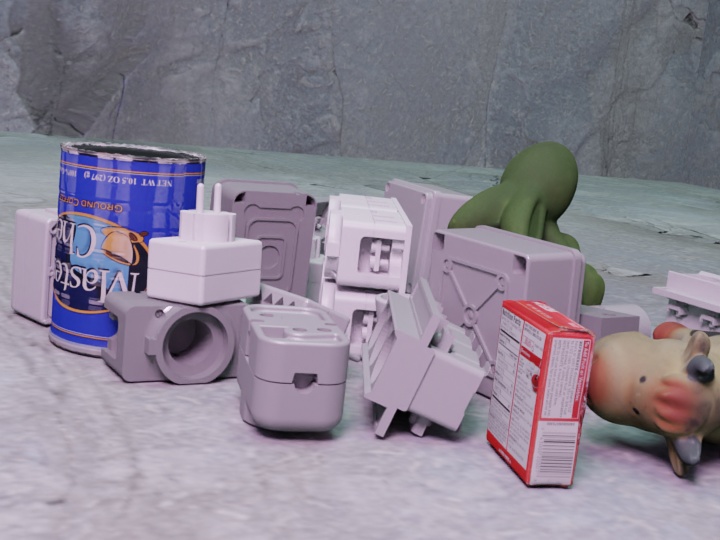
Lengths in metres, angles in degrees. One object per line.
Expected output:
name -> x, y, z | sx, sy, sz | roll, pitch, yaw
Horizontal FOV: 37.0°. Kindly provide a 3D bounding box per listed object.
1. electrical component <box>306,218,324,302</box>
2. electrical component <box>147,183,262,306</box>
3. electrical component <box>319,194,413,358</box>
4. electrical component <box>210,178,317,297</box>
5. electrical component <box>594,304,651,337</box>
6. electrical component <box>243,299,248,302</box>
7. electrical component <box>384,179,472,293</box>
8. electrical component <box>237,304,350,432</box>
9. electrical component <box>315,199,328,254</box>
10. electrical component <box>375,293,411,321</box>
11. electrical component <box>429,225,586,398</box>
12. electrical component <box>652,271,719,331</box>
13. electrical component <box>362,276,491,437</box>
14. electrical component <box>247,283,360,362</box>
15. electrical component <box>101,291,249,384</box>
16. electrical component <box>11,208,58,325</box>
electrical component -> -0.056, -0.013, 1.008 | 0.066, 0.076, 0.047 | 8, 10, 12
electrical component -> -0.102, -0.020, 0.719 | 0.047, 0.076, 0.066 | 8, 8, 29
electrical component -> 0.000, 0.000, 0.884 | 0.060, 0.105, 0.186 | 6, 10, -3
electrical component -> -0.087, -0.017, 0.908 | 0.078, 0.113, 0.057 | 1, 14, -28
electrical component -> 0.200, 0.051, 0.896 | 0.081, 0.043, 0.043 | -1, 12, -37
electrical component -> -0.089, 0.037, 0.801 | 0.062, 0.048, 0.048 | 11, 9, -10
electrical component -> 0.064, -0.032, 1.104 | 0.056, 0.108, 0.109 | 5, 9, -23
electrical component -> -0.042, 0.060, 0.645 | 0.054, 0.059, 0.095 | 4, 10, -14
electrical component -> -0.065, -0.031, 1.137 | 0.063, 0.078, 0.121 | 33, 19, 18
electrical component -> 0.030, 0.048, 0.774 | 0.045, 0.055, 0.045 | 6, 10, -1
electrical component -> 0.099, 0.030, 0.763 | 0.056, 0.108, 0.109 | -3, 13, -33
electrical component -> 0.333, 0.043, 0.965 | 0.079, 0.063, 0.121 | 0, 11, -30
electrical component -> 0.039, 0.056, 0.682 | 0.063, 0.078, 0.121 | 25, 9, -5
electrical component -> -0.034, 0.048, 0.750 | 0.076, 0.047, 0.083 | 26, -6, -30
electrical component -> -0.120, 0.044, 0.717 | 0.089, 0.050, 0.056 | 0, 11, -30
electrical component -> -0.230, -0.012, 0.831 | 0.062, 0.096, 0.061 | -4, 14, -45
